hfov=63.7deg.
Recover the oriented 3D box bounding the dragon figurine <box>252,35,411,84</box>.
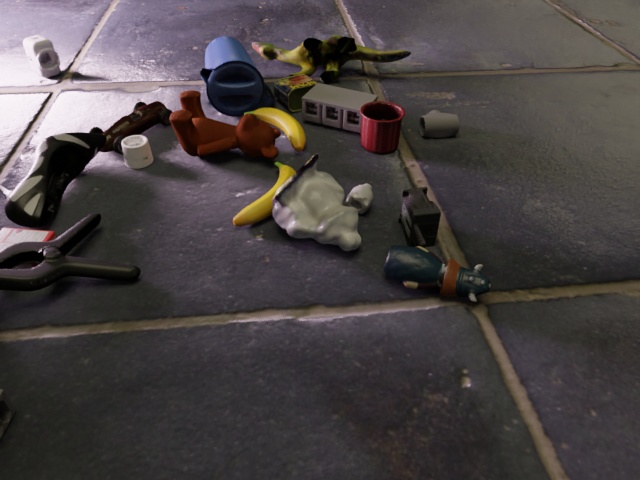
[{"bbox_3d":[0.021,-0.518,1.408,0.410,0.119,0.248,-3,33,-7],"label":"dragon figurine"}]

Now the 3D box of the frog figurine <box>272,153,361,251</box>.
[{"bbox_3d":[0.003,-0.043,0.862,0.159,0.120,0.140,46,38,-3],"label":"frog figurine"}]
